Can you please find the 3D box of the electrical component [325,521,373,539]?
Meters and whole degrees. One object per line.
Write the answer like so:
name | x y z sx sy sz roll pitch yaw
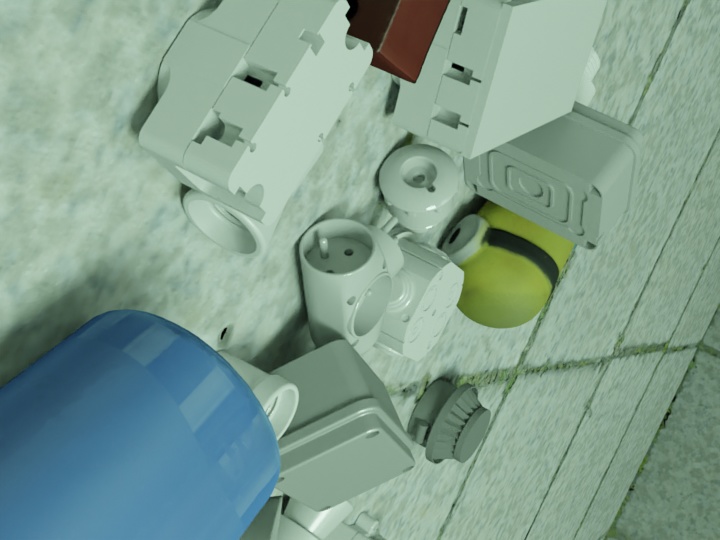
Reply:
electrical component | -0.029 0.245 0.813 0.096 0.061 0.061 -44 150 -38

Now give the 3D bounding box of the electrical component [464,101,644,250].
electrical component | 0.133 -0.076 0.746 0.057 0.113 0.078 -49 153 -22

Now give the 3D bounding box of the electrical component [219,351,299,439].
electrical component | -0.063 0.069 0.576 0.040 0.046 0.040 -46 151 -34

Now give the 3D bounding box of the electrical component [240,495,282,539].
electrical component | -0.073 0.179 0.615 0.099 0.064 0.099 -2 90 -82

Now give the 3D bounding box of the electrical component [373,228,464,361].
electrical component | 0.028 0.017 0.702 0.080 0.051 0.080 -46 151 -34

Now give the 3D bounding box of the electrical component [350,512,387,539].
electrical component | 0.011 0.247 0.904 0.066 0.055 0.048 -65 157 4

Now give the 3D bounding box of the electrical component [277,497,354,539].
electrical component | -0.037 0.174 0.741 0.055 0.045 0.045 -55 155 -17

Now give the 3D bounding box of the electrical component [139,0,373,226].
electrical component | -0.045 -0.074 0.449 0.089 0.056 0.050 -60 156 -8

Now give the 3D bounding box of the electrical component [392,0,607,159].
electrical component | 0.085 -0.133 0.648 0.150 0.062 0.089 -29 139 -52

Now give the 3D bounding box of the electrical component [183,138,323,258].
electrical component | -0.046 -0.044 0.500 0.065 0.044 0.044 -57 156 -26

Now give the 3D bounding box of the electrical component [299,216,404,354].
electrical component | 0.000 0.000 0.635 0.079 0.044 0.077 -48 152 -31

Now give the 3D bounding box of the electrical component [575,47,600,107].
electrical component | 0.154 -0.135 0.812 0.081 0.043 0.043 -59 156 -11

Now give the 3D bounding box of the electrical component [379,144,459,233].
electrical component | 0.037 -0.045 0.667 0.048 0.048 0.062 -54 162 -19

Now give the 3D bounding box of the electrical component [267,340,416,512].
electrical component | -0.018 0.097 0.643 0.078 0.057 0.113 -26 154 4
